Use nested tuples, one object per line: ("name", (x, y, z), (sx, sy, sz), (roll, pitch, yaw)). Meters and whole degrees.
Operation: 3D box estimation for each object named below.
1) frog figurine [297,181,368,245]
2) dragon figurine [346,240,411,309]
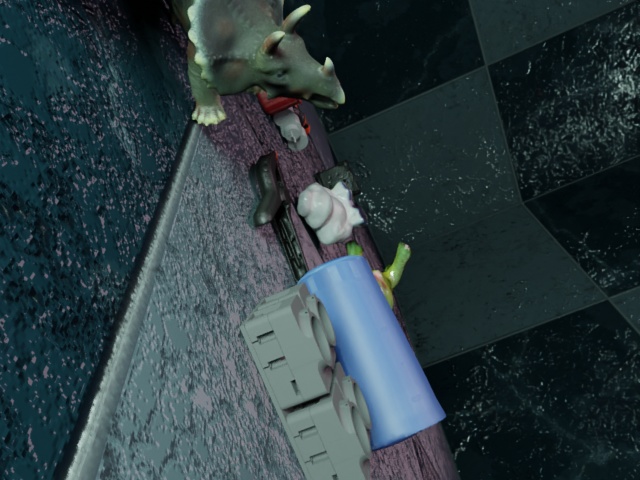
("frog figurine", (0.003, -0.054, 1.079), (0.160, 0.121, 0.138), (-13, 87, -46))
("dragon figurine", (0.081, 0.147, 0.943), (0.401, 0.122, 0.248), (94, 7, -56))
